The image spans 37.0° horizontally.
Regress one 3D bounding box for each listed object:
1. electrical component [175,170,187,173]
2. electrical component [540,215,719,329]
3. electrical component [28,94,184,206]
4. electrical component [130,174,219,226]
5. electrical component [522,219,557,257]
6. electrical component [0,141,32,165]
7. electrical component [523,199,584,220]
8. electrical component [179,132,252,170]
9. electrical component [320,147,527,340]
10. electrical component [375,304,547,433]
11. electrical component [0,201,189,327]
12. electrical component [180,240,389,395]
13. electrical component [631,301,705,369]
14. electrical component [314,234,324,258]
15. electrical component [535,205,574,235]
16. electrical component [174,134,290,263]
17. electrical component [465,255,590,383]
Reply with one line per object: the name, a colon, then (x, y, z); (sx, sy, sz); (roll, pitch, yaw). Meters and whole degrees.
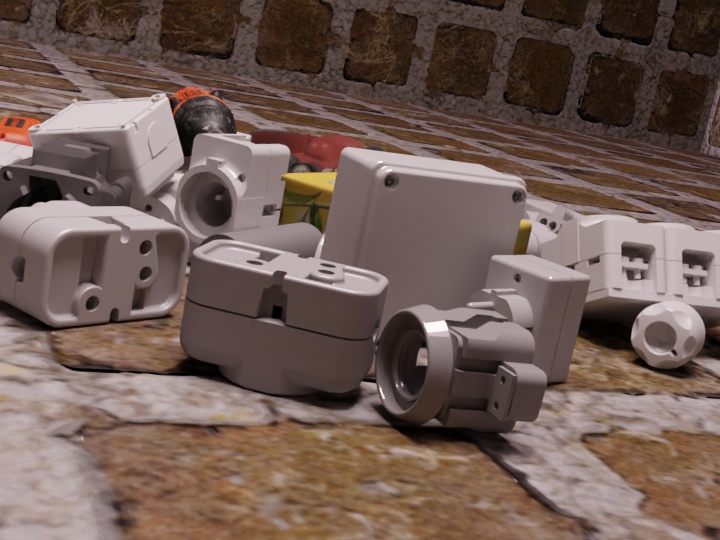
electrical component: (-0.134, -0.056, 0.855); (0.066, 0.048, 0.055); (11, 5, -1)
electrical component: (0.218, 0.002, 0.785); (0.150, 0.061, 0.089); (6, -12, -22)
electrical component: (-0.181, -0.082, 0.755); (0.096, 0.061, 0.061); (0, 29, 22)
electrical component: (-0.147, -0.042, 0.782); (0.077, 0.044, 0.079); (3, 25, 7)
electrical component: (0.114, -0.014, 0.858); (0.059, 0.053, 0.095); (3, 15, -31)
electrical component: (-0.273, -0.060, 0.739); (0.074, 0.052, 0.138); (12, 12, 5)
electrical component: (0.167, -0.037, 1.021); (0.076, 0.047, 0.083); (5, 14, -25)
electrical component: (-0.171, -0.107, 1.008); (0.121, 0.063, 0.079); (14, 13, 15)
electrical component: (0.036, -0.013, 0.660); (0.109, 0.108, 0.056); (4, 16, -28)
electrical component: (0.044, 0.047, 0.524); (0.057, 0.058, 0.078); (7, 13, -28)
electrical component: (-0.151, -0.005, 0.596); (0.059, 0.053, 0.095); (21, 16, 37)
electrical component: (-0.039, 0.025, 0.542); (0.095, 0.059, 0.054); (13, 13, 8)
electrical component: (0.210, 0.042, 0.720); (0.043, 0.043, 0.062); (18, 13, 29)
electrical component: (0.000, 0.000, 0.722); (0.055, 0.045, 0.045); (14, 13, 12)
electrical component: (0.169, -0.014, 0.899); (0.055, 0.066, 0.048); (26, 0, -44)
electrical component: (-0.090, -0.046, 0.746); (0.050, 0.089, 0.056); (17, 14, 26)
electrical component: (0.086, 0.029, 0.619); (0.077, 0.065, 0.047); (-1, 17, -43)
